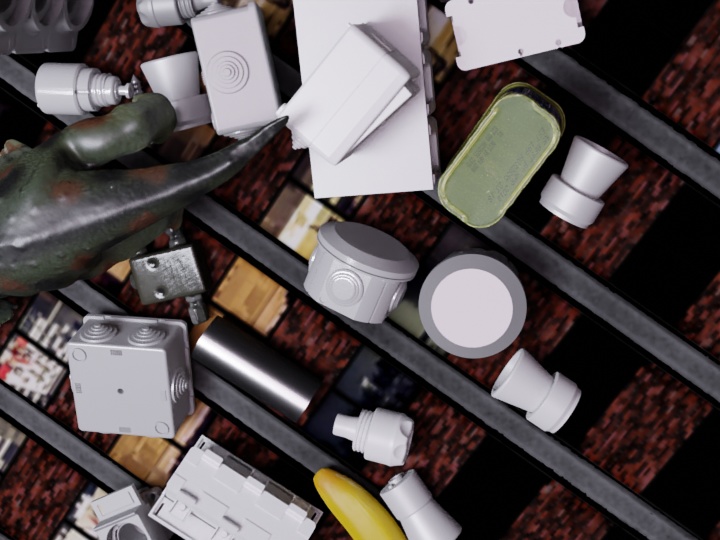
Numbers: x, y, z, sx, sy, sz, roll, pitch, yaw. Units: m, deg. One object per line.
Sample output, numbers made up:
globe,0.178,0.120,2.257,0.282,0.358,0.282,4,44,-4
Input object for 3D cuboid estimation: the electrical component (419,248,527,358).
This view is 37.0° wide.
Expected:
electrical component,0.087,0.023,0.819,0.080,0.051,0.080,2,103,10

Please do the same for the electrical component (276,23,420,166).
electrical component,-0.008,-0.113,0.734,0.061,0.061,0.096,41,106,-1

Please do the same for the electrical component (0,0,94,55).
electrical component,-0.252,-0.206,0.777,0.062,0.150,0.089,15,105,7

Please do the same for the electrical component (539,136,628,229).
electrical component,0.163,-0.064,0.789,0.045,0.045,0.055,30,106,3

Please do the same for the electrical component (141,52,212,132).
electrical component,-0.140,-0.136,0.828,0.045,0.045,0.055,-11,101,13

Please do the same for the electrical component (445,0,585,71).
electrical component,0.111,-0.177,0.767,0.089,0.055,0.050,-12,100,13

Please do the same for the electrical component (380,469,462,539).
electrical component,0.047,0.195,0.872,0.044,0.044,0.065,-35,90,16

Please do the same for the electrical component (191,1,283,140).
electrical component,-0.088,-0.146,0.789,0.048,0.099,0.099,-12,100,0

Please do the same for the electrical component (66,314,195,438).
electrical component,-0.187,0.087,0.876,0.100,0.048,0.099,3,115,10

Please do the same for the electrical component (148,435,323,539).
electrical component,-0.100,0.197,0.880,0.121,0.063,0.078,32,65,2

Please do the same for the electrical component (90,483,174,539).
electrical component,-0.185,0.217,0.907,0.042,0.064,0.081,-24,97,15

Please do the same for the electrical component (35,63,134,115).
electrical component,-0.217,-0.141,0.843,0.078,0.040,0.040,3,103,10

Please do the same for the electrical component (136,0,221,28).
electrical component,-0.137,-0.204,0.817,0.061,0.035,0.035,-3,102,9

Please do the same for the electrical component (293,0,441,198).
electrical component,0.007,-0.134,0.792,0.089,0.061,0.150,-4,102,11

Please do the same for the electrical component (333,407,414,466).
electrical component,0.010,0.131,0.862,0.062,0.043,0.043,13,105,9

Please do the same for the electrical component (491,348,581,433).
electrical component,0.136,0.093,0.830,0.055,0.045,0.045,34,106,1

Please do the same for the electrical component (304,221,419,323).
electrical component,0.000,0.000,0.816,0.080,0.080,0.051,24,111,4
